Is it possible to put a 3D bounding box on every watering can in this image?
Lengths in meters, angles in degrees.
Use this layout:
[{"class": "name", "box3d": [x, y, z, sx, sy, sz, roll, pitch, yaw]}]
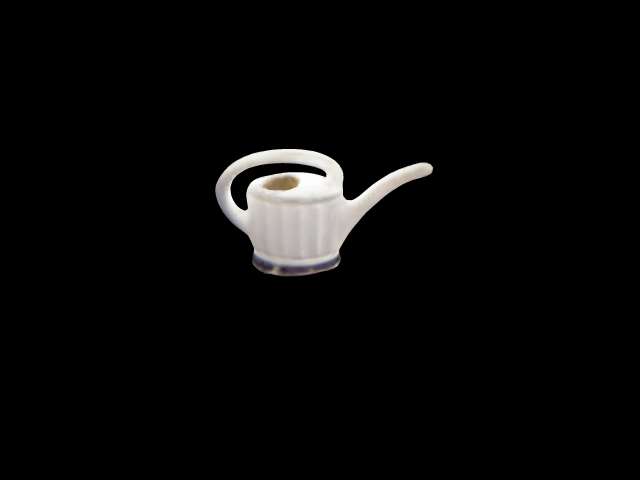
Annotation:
[{"class": "watering can", "box3d": [0.003, -0.043, 0.850, 0.348, 0.219, 0.106, 2, 32, 3]}]
